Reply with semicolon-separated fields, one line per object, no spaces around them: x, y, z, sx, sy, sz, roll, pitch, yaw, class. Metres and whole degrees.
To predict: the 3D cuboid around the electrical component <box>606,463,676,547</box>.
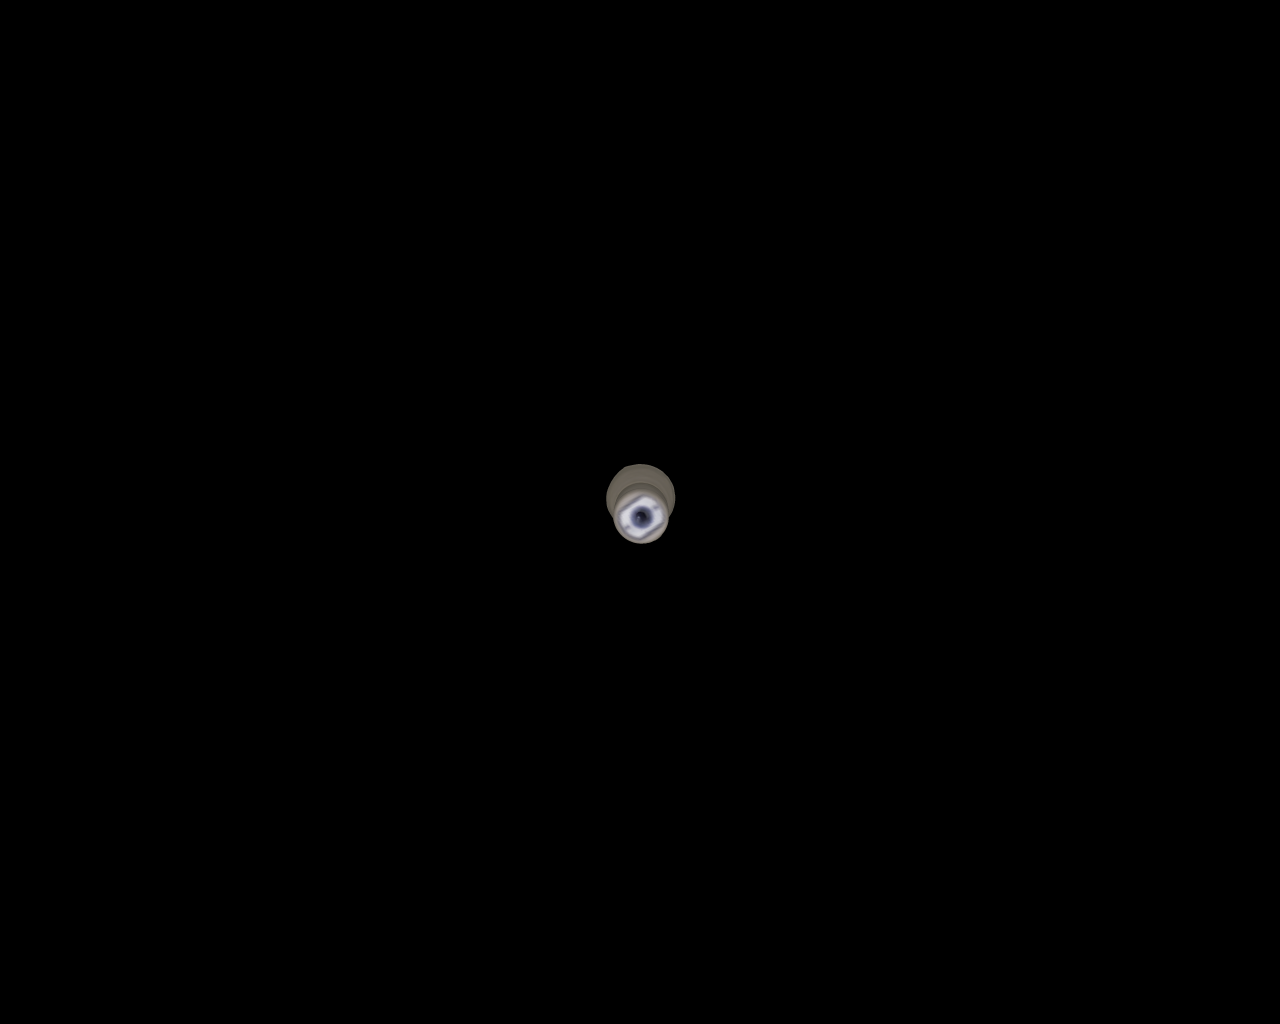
0.001;-0.003;0.650;0.044;0.044;0.065;0;12;0;electrical component
